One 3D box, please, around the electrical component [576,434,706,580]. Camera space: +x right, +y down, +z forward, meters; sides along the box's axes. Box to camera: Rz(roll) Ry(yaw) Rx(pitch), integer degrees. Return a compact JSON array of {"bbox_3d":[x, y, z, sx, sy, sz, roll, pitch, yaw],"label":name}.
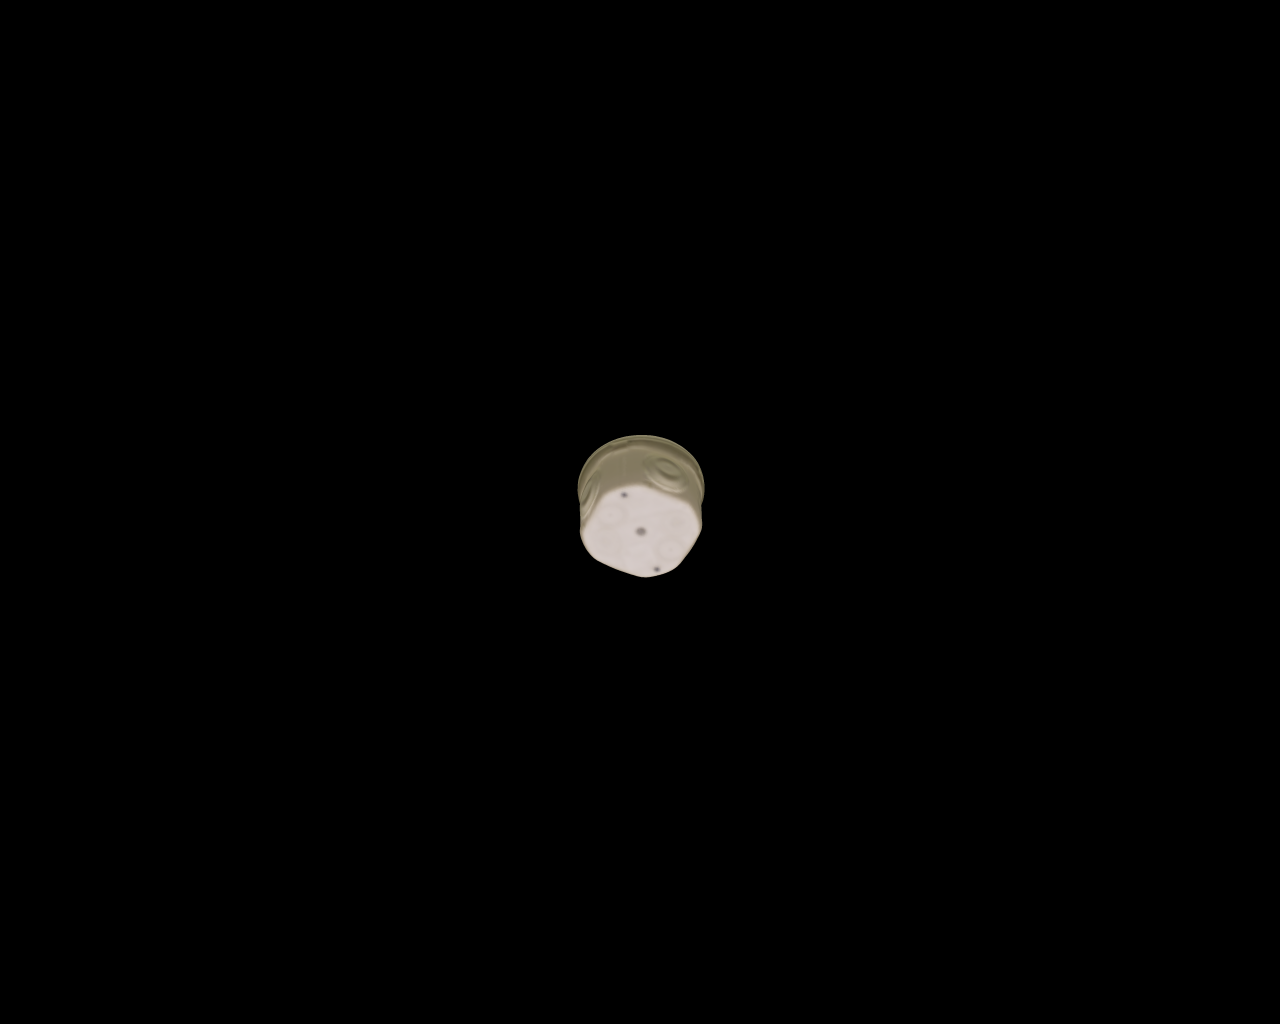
[{"bbox_3d":[0.001,-0.003,0.650,0.080,0.080,0.051,0,37,0],"label":"electrical component"}]
